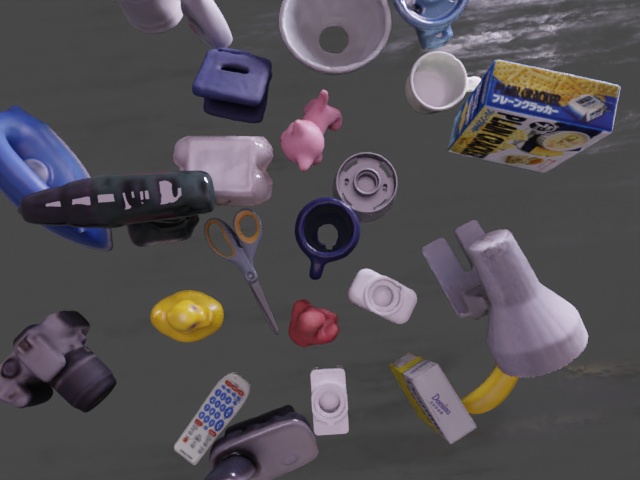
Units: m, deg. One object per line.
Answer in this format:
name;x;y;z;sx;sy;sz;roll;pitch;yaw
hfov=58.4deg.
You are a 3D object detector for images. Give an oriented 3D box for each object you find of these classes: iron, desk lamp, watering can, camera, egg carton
iron;-0.407;-0.086;0.819;0.119;0.141;0.258;-44;86;-4
desk lamp;0.238;0.069;0.768;0.118;0.213;0.203;-30;84;-3
watering can;-0.259;-0.392;0.827;0.173;0.194;0.101;-24;84;-3
camera;-0.371;0.190;0.809;0.137;0.101;0.143;43;85;4
egg carton;-0.144;-0.103;0.858;0.150;0.069;0.107;-1;84;0

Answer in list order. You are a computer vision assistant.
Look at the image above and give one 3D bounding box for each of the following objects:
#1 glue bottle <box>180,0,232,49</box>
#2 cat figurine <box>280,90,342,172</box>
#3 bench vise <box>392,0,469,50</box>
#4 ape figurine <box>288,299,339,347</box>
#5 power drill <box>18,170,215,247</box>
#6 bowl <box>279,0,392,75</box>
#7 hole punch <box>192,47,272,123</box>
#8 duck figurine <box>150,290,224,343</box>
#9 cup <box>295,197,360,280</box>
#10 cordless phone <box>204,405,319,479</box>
glue bottle;-0.175;-0.338;0.832;0.078;0.173;0.037;39;85;4
cat figurine;-0.016;-0.160;0.841;0.067;0.118;0.128;25;84;3
bench vise;0.137;-0.400;0.817;0.121;0.219;0.207;-40;85;-4
ape figurine;-0.013;0.120;0.823;0.076;0.092;0.078;-32;85;-3
power drill;-0.250;-0.041;0.781;0.229;0.208;0.075;-10;84;-1
bowl;0.023;-0.324;0.881;0.167;0.075;0.167;0;84;0
hole punch;-0.131;-0.241;0.863;0.108;0.091;0.101;10;84;1
duck figurine;-0.197;0.111;0.826;0.104;0.086;0.077;1;84;0
cup;0.008;0.003;0.834;0.091;0.095;0.118;14;84;2
cordless phone;-0.078;0.292;0.757;0.147;0.185;0.094;-24;84;-3
